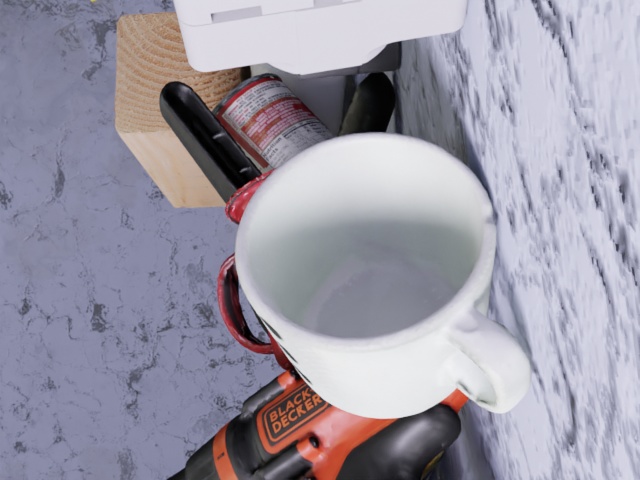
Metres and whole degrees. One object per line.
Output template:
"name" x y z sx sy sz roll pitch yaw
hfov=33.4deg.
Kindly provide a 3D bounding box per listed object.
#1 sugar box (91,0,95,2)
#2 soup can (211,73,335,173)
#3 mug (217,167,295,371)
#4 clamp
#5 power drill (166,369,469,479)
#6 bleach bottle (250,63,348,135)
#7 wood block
"sugar box" -0.089 -0.231 0.786 0.048 0.176 0.093 81 178 -52
"soup can" -0.018 -0.046 0.668 0.102 0.068 0.068 47 165 19
"mug" 0.000 0.017 0.501 0.093 0.117 0.081 13 -122 -59
"clamp" -0.004 0.001 0.600 0.165 0.036 0.210 -3 110 44
"power drill" 0.001 0.139 0.411 0.057 0.185 0.188 32 -153 -42
"bleach bottle" -0.018 -0.036 0.806 0.102 0.068 0.251 -102 11 -55
"wood block" -0.093 -0.095 0.840 0.206 0.090 0.091 76 -168 -77
